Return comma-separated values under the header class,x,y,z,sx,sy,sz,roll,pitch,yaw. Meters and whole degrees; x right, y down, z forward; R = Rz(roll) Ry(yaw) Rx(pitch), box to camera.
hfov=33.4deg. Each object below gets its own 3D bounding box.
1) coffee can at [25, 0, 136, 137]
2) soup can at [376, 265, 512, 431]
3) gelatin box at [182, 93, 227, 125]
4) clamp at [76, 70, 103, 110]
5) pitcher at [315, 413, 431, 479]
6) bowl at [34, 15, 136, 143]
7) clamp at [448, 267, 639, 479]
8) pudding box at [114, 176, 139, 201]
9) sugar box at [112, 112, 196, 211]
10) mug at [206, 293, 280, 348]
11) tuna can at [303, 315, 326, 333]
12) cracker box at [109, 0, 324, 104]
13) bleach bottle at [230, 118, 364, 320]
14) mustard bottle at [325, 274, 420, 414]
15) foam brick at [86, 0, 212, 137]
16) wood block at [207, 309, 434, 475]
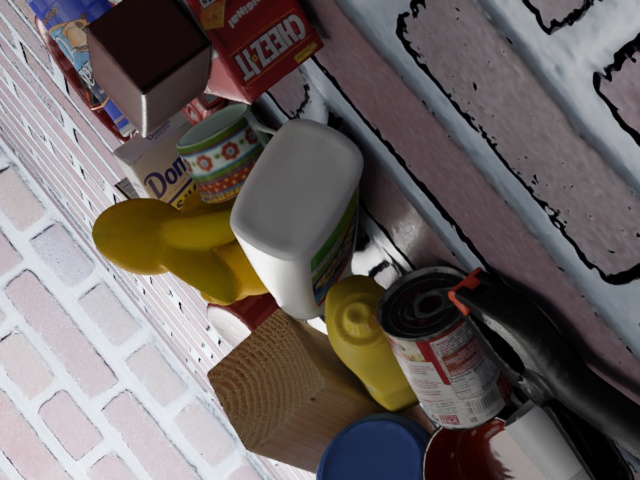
class,x,y,z,sx,sy,sz,roll,pitch,yaw
coffee can,-0.150,-0.165,0.820,0.140,0.102,0.103,55,165,-10
soup can,0.089,0.077,0.746,0.069,0.068,0.102,33,157,51
gelatin box,-0.118,-0.141,0.921,0.089,0.030,0.073,52,166,1
clamp,-0.213,-0.218,0.927,0.165,0.036,0.210,12,120,66
pitcher,0.084,0.248,0.934,0.242,0.149,0.145,51,-176,-45
bowl,-0.222,-0.178,1.098,0.162,0.055,0.162,47,165,17
clamp,0.147,0.092,0.665,0.172,0.039,0.120,48,159,27
pudding box,-0.151,-0.048,1.126,0.114,0.090,0.039,38,160,42
sugar box,-0.117,-0.040,1.038,0.048,0.093,0.176,33,157,48
mug,-0.062,0.079,1.127,0.093,0.081,0.117,18,142,38
tuna can,0.020,0.090,1.048,0.086,0.033,0.086,47,165,17
cracker box,-0.103,-0.198,0.666,0.213,0.072,0.164,58,164,-26
bleach bottle,-0.005,0.001,0.827,0.068,0.102,0.251,29,169,13
mustard bottle,0.042,0.077,0.825,0.191,0.058,0.096,57,-172,-71
foam brick,-0.101,-0.106,0.633,0.051,0.053,0.078,49,164,4
wood block,0.007,0.149,0.951,0.205,0.091,0.090,34,-163,-51
